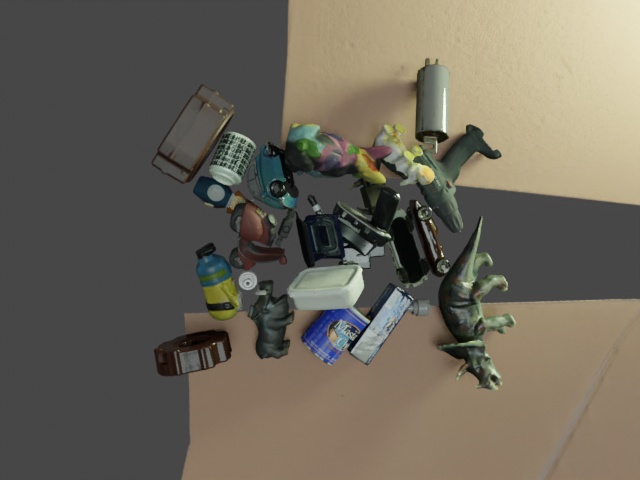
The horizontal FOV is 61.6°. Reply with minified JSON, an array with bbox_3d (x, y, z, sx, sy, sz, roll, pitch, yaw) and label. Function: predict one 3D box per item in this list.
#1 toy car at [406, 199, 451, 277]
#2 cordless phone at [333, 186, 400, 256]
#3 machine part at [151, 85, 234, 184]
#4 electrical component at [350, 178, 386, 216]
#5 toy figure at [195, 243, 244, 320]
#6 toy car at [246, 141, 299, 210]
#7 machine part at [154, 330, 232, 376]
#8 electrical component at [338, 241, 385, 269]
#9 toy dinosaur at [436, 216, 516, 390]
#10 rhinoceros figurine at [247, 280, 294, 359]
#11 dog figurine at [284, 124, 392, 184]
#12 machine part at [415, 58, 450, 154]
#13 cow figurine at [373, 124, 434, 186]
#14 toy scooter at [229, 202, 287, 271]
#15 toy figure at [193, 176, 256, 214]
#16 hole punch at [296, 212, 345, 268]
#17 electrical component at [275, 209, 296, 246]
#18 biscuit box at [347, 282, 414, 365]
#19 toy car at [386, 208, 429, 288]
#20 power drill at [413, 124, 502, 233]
[{"bbox_3d":[0.266,-0.006,1.304,0.053,0.089,0.202,-20,97,-5],"label":"toy car"},{"bbox_3d":[0.104,-0.067,1.214,0.147,0.184,0.089,37,54,18],"label":"cordless phone"},{"bbox_3d":[-0.267,-0.221,1.151,0.087,0.201,0.201,34,91,-13],"label":"machine part"},{"bbox_3d":[0.121,-0.110,1.298,0.078,0.045,0.102,-29,103,-32],"label":"electrical component"},{"bbox_3d":[-0.241,0.100,1.253,0.089,0.082,0.180,-19,107,14],"label":"toy figure"},{"bbox_3d":[-0.118,-0.139,1.234,0.103,0.109,0.161,-17,86,15],"label":"toy car"},{"bbox_3d":[-0.286,0.252,1.221,0.179,0.179,0.056,-10,95,-6],"label":"machine part"},{"bbox_3d":[0.103,0.034,1.308,0.119,0.048,0.074,-2,97,-6],"label":"electrical component"},{"bbox_3d":[0.361,0.159,1.327,0.192,0.131,0.404,-16,92,-6],"label":"toy dinosaur"},{"bbox_3d":[-0.117,0.190,1.288,0.112,0.073,0.190,2,98,3],"label":"rhinoceros figurine"},{"bbox_3d":[0.046,-0.188,1.207,0.219,0.191,0.108,11,88,13],"label":"dog figurine"},{"bbox_3d":[0.262,-0.314,1.249,0.079,0.079,0.243,6,75,-8],"label":"machine part"},{"bbox_3d":[0.189,-0.181,1.251,0.068,0.098,0.167,-21,72,-40],"label":"cow figurine"},{"bbox_3d":[-0.137,0.001,1.228,0.135,0.075,0.183,14,125,7],"label":"toy scooter"},{"bbox_3d":[-0.217,-0.094,1.247,0.154,0.058,0.064,27,115,-12],"label":"toy figure"},{"bbox_3d":[-0.003,-0.004,1.255,0.092,0.116,0.142,-17,102,-11],"label":"hole punch"},{"bbox_3d":[-0.082,-0.028,1.267,0.021,0.063,0.094,23,94,-10],"label":"electrical component"},{"bbox_3d":[0.146,0.204,1.324,0.059,0.063,0.202,35,90,-9],"label":"biscuit box"},{"bbox_3d":[0.207,0.021,1.317,0.073,0.056,0.201,-22,100,-11],"label":"toy car"},{"bbox_3d":[0.335,-0.161,1.307,0.207,0.086,0.232,-40,97,6],"label":"power drill"}]
